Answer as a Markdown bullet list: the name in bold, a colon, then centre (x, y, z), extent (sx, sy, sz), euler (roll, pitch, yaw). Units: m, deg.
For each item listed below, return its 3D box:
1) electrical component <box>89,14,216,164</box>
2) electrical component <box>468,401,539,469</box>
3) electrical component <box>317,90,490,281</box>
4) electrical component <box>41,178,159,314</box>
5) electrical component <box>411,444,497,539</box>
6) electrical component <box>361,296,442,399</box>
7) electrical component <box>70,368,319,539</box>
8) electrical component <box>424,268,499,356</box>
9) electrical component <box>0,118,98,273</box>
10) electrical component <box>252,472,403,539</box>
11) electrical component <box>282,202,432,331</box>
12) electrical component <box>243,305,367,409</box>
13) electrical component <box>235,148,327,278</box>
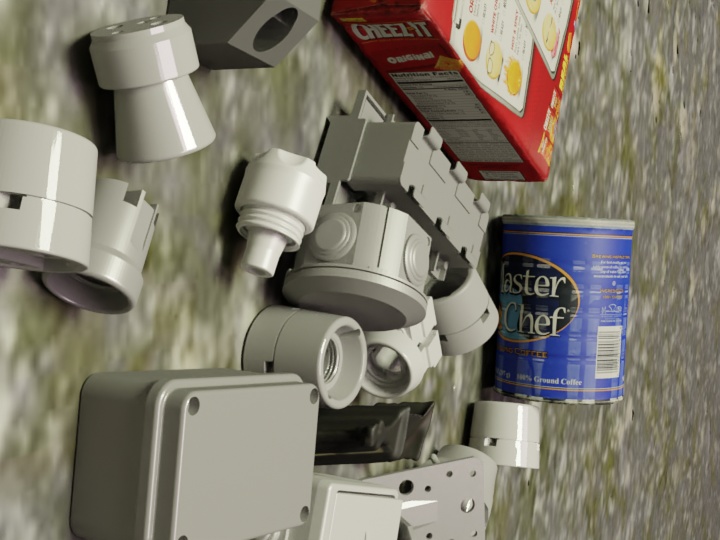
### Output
- **electrical component**: centre (-0.090, -0.079, 0.468), extent (0.045, 0.045, 0.055), euler (-40, 126, -51)
- **electrical component**: centre (0.111, 0.126, 0.825), extent (0.055, 0.055, 0.047), euler (21, 72, -58)
- **electrical component**: centre (0.029, -0.044, 0.656), extent (0.121, 0.063, 0.078), euler (43, 57, -53)
- **electrical component**: centre (-0.108, -0.010, 0.454), extent (0.040, 0.040, 0.046), euler (50, 45, -49)
- **electrical component**: centre (0.059, 0.157, 0.750), extent (0.079, 0.043, 0.077), euler (60, 45, -45)
- **electrical component**: centre (0.023, 0.048, 0.675), extent (0.055, 0.048, 0.066), euler (-50, 135, -55)
- **electrical component**: centre (-0.073, 0.087, 0.505), extent (0.113, 0.057, 0.078), euler (6, 88, -59)
- **electrical component**: centre (0.060, 0.022, 0.727), extent (0.055, 0.055, 0.047), euler (-60, 137, -37)
- **electrical component**: centre (-0.127, -0.027, 0.405), extent (0.055, 0.055, 0.047), euler (22, 71, -58)
- **electrical component**: centre (-0.024, 0.145, 0.591), extent (0.096, 0.061, 0.061), euler (24, 73, -58)
- **electrical component**: centre (0.000, 0.000, 0.598), extent (0.080, 0.080, 0.051), euler (41, 53, -53)
- **electrical component**: centre (-0.028, 0.048, 0.585), extent (0.055, 0.047, 0.055), euler (-11, 103, -58)
- **electrical component**: centre (-0.044, -0.027, 0.554), extent (0.043, 0.043, 0.062), euler (41, 60, -53)
